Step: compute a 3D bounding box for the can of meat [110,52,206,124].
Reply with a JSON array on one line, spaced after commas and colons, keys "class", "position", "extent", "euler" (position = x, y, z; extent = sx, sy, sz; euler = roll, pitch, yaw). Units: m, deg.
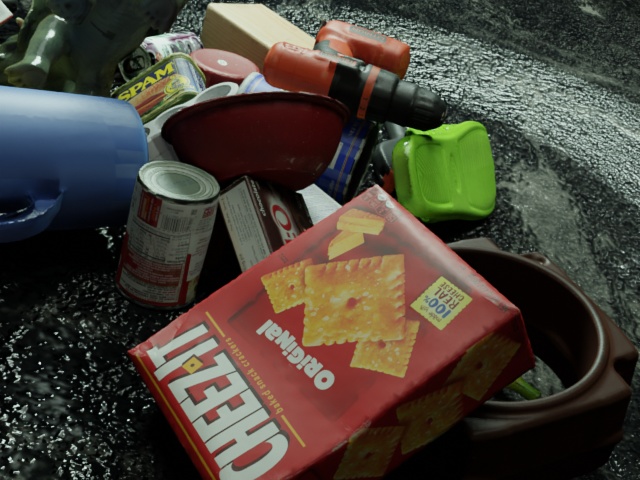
[{"class": "can of meat", "position": [-0.159, -0.130, 1.080], "extent": [0.057, 0.102, 0.084], "euler": [54, 8, -38]}]

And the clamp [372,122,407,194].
[{"class": "clamp", "position": [0.100, -0.102, 1.235], "extent": [0.120, 0.039, 0.171], "euler": [28, 29, 20]}]

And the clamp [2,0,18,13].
[{"class": "clamp", "position": [-0.457, -0.263, 1.202], "extent": [0.165, 0.036, 0.209], "euler": [12, 26, 17]}]

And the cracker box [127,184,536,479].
[{"class": "cracker box", "position": [0.003, 0.076, 0.693], "extent": [0.213, 0.072, 0.164], "euler": [-34, 45, -9]}]

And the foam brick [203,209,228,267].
[{"class": "foam brick", "position": [-0.123, -0.012, 0.927], "extent": [0.078, 0.051, 0.053], "euler": [4, 30, -24]}]

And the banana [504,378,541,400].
[{"class": "banana", "position": [0.142, 0.075, 0.940], "extent": [0.069, 0.037, 0.198], "euler": [30, 25, -17]}]

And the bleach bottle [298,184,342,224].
[{"class": "bleach bottle", "position": [-0.006, 0.001, 0.961], "extent": [0.251, 0.068, 0.102], "euler": [38, 35, 30]}]

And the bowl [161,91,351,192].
[{"class": "bowl", "position": [-0.051, -0.072, 0.896], "extent": [0.162, 0.055, 0.162], "euler": [-6, -12, -1]}]

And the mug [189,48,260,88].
[{"class": "mug", "position": [-0.104, -0.159, 1.177], "extent": [0.117, 0.082, 0.093], "euler": [-7, 36, -39]}]

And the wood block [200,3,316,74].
[{"class": "wood block", "position": [-0.052, -0.202, 1.279], "extent": [0.090, 0.091, 0.206], "euler": [-10, 38, -40]}]

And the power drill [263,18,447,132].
[{"class": "power drill", "position": [0.046, -0.171, 1.096], "extent": [0.184, 0.057, 0.187], "euler": [20, 21, 3]}]

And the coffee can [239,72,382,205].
[{"class": "coffee can", "position": [-0.021, -0.100, 1.094], "extent": [0.140, 0.103, 0.102], "euler": [22, 28, 8]}]

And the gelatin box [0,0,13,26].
[{"class": "gelatin box", "position": [-0.373, -0.212, 1.111], "extent": [0.030, 0.073, 0.089], "euler": [53, 41, -15]}]

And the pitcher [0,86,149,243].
[{"class": "pitcher", "position": [-0.261, -0.057, 0.842], "extent": [0.242, 0.149, 0.145], "euler": [-1, -10, -30]}]

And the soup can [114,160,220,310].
[{"class": "soup can", "position": [-0.123, -0.004, 0.856], "extent": [0.068, 0.102, 0.068], "euler": [13, 28, -7]}]

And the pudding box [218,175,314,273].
[{"class": "pudding box", "position": [-0.032, 0.010, 0.872], "extent": [0.089, 0.039, 0.113], "euler": [15, 48, -60]}]

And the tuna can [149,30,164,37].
[{"class": "tuna can", "position": [-0.222, -0.249, 1.273], "extent": [0.034, 0.086, 0.086], "euler": [29, 29, 17]}]
